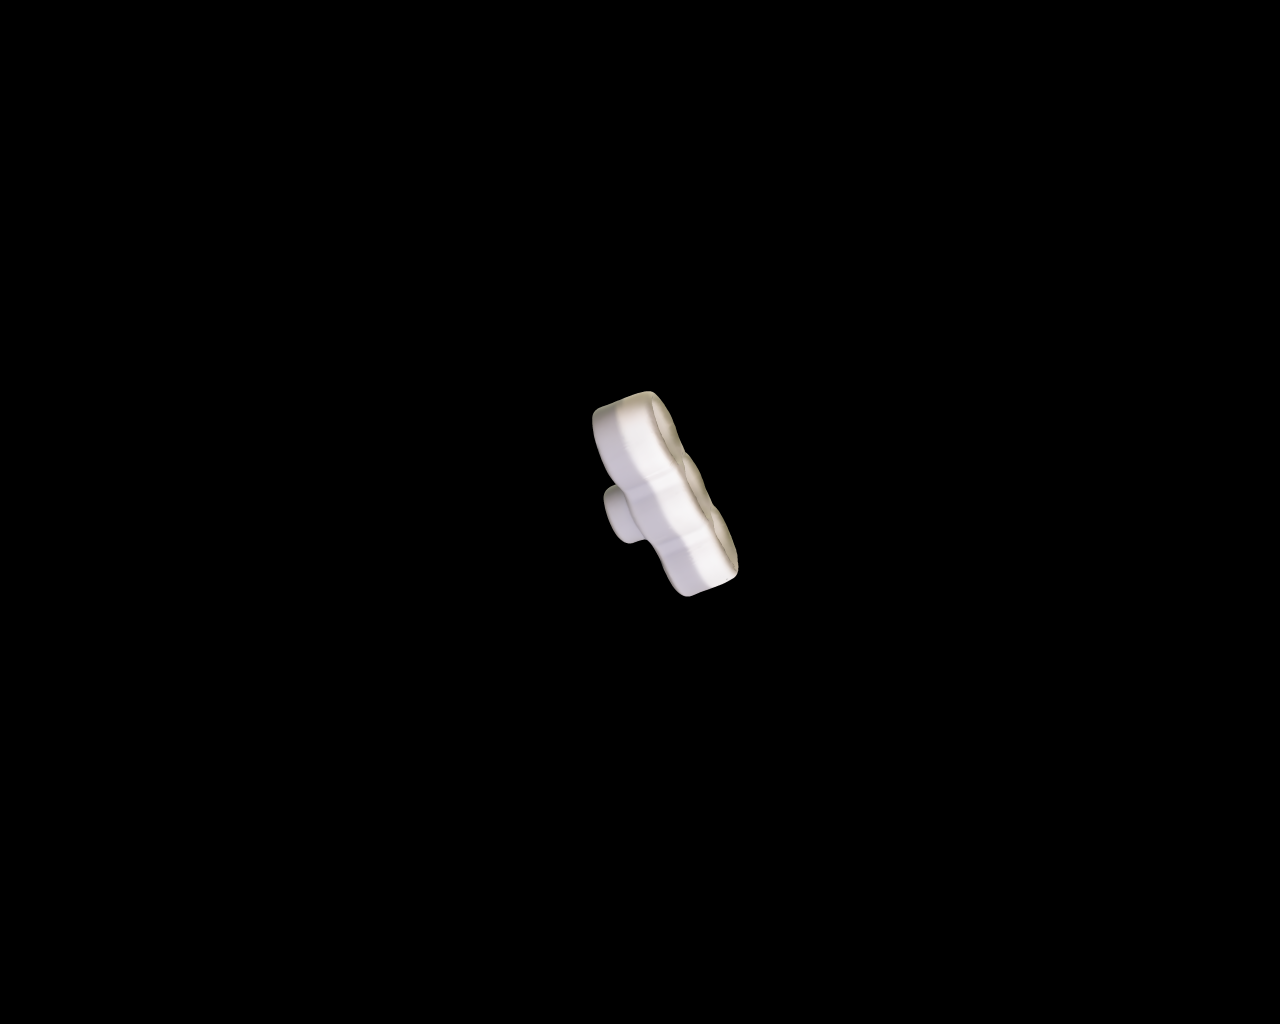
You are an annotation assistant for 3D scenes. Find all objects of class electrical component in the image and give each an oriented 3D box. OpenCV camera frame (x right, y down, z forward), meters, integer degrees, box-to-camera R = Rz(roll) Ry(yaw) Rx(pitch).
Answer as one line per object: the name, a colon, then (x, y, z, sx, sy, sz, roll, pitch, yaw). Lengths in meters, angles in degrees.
electrical component: (0.001, -0.003, 0.650, 0.074, 0.138, 0.052, -21, 32, 14)
